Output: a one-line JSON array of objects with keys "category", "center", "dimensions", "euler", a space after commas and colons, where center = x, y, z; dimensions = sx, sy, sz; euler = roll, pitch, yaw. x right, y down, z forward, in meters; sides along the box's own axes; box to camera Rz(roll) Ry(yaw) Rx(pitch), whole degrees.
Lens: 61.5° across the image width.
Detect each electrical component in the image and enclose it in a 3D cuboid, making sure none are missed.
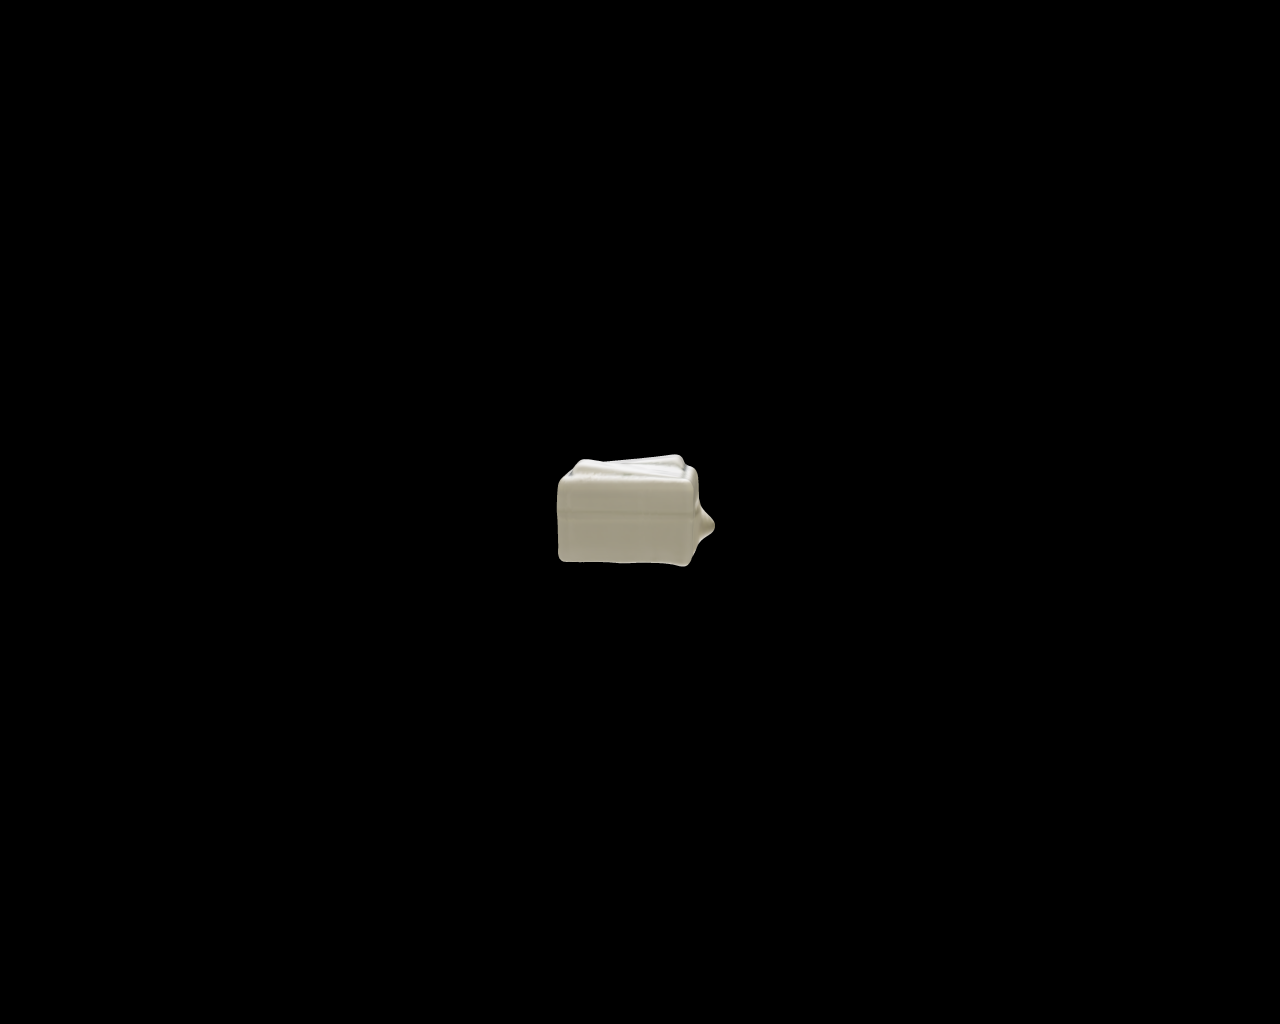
[{"category": "electrical component", "center": [0.001, -0.003, 0.650], "dimensions": [0.096, 0.061, 0.062], "euler": [1, 12, 7]}]
